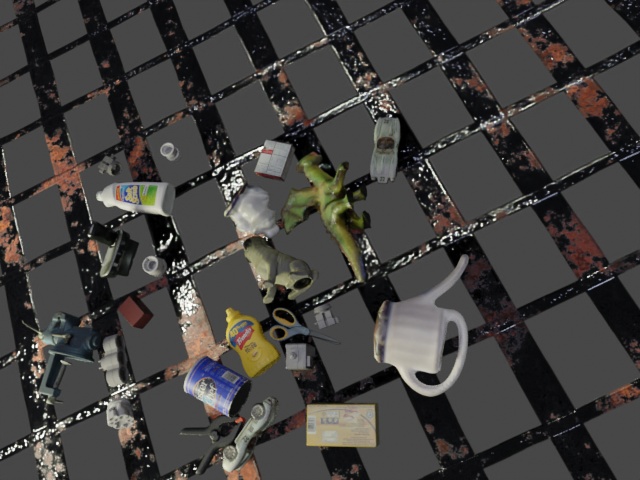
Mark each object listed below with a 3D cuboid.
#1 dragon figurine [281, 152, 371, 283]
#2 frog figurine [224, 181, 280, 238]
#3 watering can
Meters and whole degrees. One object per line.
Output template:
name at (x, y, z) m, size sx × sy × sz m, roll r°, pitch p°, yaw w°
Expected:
dragon figurine at (0.004, -0.072, 1.426) m, size 0.241 × 0.121 × 0.417 m, roll -12°, pitch 67°, yaw 27°
frog figurine at (-0.181, -0.078, 1.466) m, size 0.158 × 0.122 × 0.139 m, roll 34°, pitch 71°, yaw -16°
watering can at (0.250, 0.194, 1.260) m, size 0.224 × 0.103 × 0.352 m, roll 7°, pitch 75°, yaw 15°
